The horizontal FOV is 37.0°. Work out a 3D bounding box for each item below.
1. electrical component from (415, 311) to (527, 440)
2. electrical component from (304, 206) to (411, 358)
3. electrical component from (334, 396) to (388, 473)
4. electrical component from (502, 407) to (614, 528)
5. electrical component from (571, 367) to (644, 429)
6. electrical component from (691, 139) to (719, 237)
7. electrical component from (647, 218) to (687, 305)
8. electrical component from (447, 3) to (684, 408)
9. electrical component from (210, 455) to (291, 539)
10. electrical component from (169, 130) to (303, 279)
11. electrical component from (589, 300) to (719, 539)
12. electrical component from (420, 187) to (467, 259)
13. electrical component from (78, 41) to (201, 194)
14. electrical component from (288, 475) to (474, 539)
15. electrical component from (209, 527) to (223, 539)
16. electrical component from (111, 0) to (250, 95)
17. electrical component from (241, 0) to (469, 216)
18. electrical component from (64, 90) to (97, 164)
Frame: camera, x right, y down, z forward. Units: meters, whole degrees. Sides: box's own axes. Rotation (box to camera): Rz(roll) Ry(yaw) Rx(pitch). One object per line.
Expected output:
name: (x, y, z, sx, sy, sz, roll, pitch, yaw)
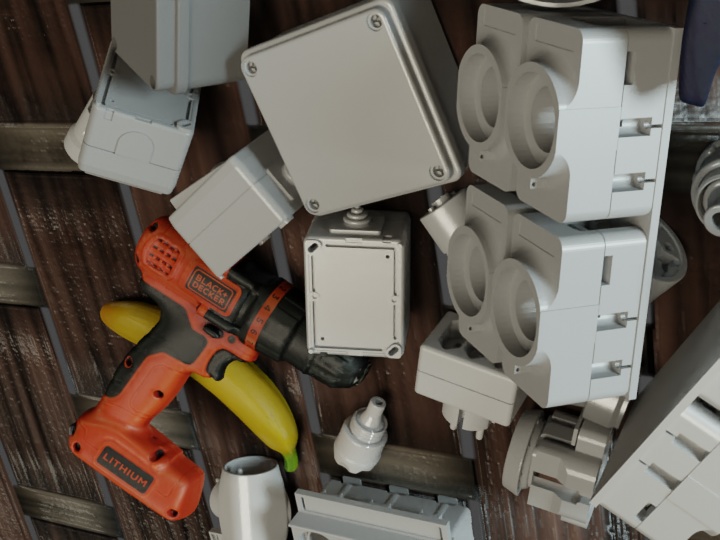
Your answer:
electrical component: (0.074, 0.078, 0.699, 0.066, 0.047, 0.076, 19, 126, 20)
electrical component: (0.000, 0.000, 0.682, 0.062, 0.061, 0.096, 3, 115, 7)
electrical component: (0.004, 0.115, 0.771, 0.035, 0.035, 0.061, 30, 126, 12)
electrical component: (0.126, 0.122, 0.689, 0.057, 0.058, 0.078, 16, 125, 18)
electrical component: (0.139, 0.067, 0.656, 0.055, 0.045, 0.045, 23, 127, 17)
electrical component: (0.191, -0.038, 0.550, 0.048, 0.062, 0.048, 15, 124, 23)
electrical component: (0.147, -0.002, 0.604, 0.055, 0.055, 0.047, 40, 134, 3)
electrical component: (0.097, -0.036, 0.551, 0.105, 0.060, 0.186, -136, 44, -61)
electrical component: (-0.094, 0.188, 0.863, 0.079, 0.044, 0.077, 12, 108, 53)
electrical component: (-0.070, -0.051, 0.696, 0.061, 0.061, 0.096, 49, 130, -5)
electrical component: (0.208, 0.057, 0.569, 0.060, 0.105, 0.186, 34, 130, 8)
electrical component: (0.067, -0.017, 0.651, 0.044, 0.044, 0.065, -33, 94, 39)
electrical component: (-0.140, -0.100, 0.692, 0.062, 0.096, 0.061, 15, 130, -15)
electrical component: (0.018, 0.197, 0.793, 0.121, 0.063, 0.078, 6, 120, 28)
electrical component: (-0.072, 0.263, 0.887, 0.121, 0.063, 0.078, 4, 119, 29)
electrical component: (-0.107, -0.169, 0.630, 0.078, 0.057, 0.113, 44, 139, 42)
electrical component: (0.002, -0.098, 0.628, 0.109, 0.056, 0.108, -12, 111, 35)
electrical component: (-0.178, -0.098, 0.747, 0.040, 0.040, 0.046, 41, 124, 3)
